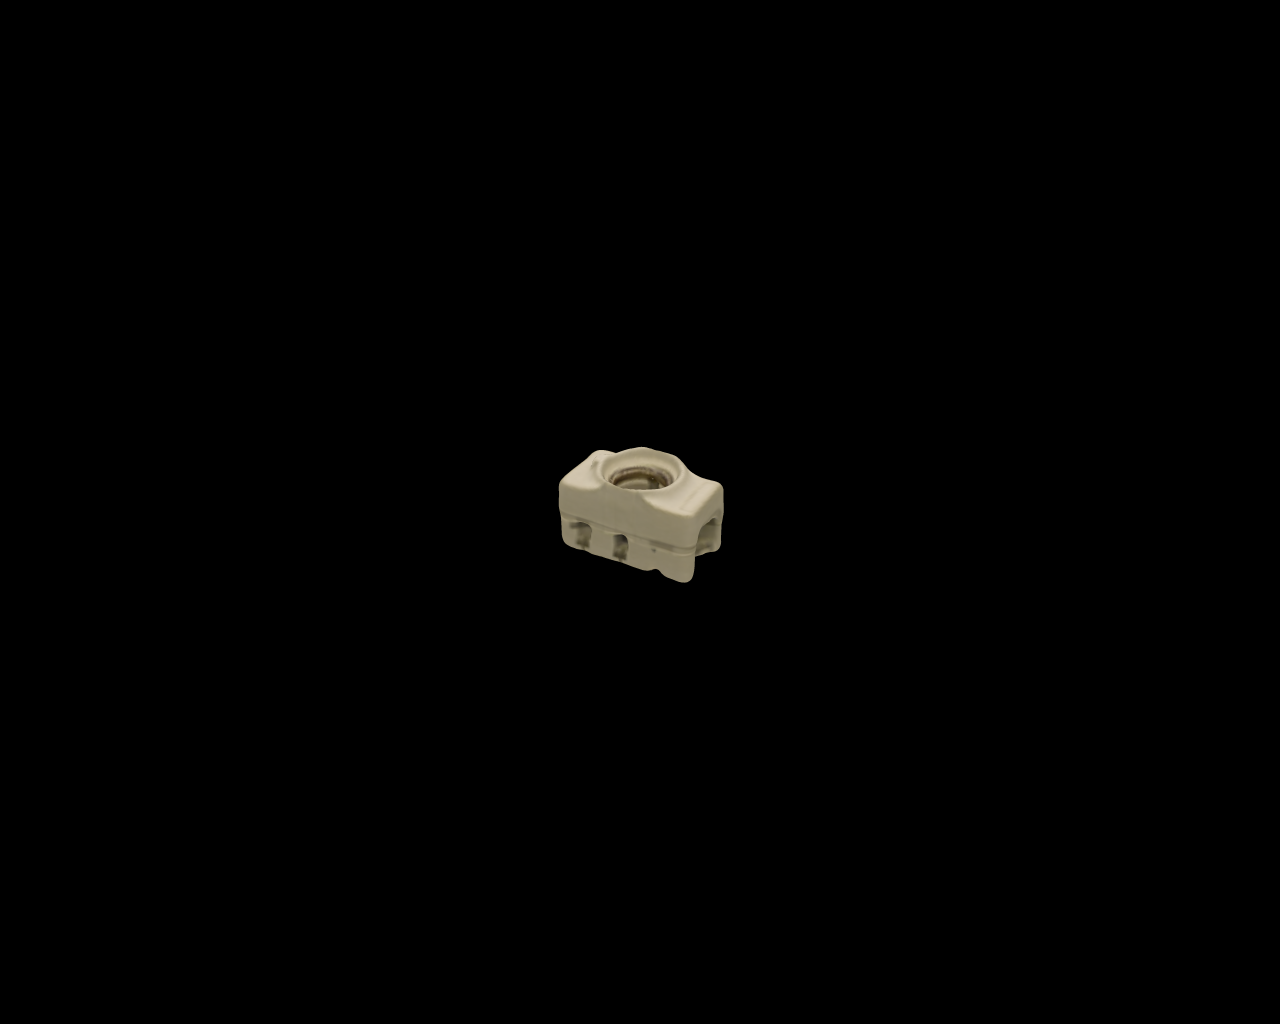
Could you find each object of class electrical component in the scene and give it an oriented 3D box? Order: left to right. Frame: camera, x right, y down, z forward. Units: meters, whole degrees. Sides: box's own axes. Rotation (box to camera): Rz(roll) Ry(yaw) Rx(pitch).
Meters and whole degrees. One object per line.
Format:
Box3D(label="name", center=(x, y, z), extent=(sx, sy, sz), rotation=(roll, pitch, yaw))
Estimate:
Box3D(label="electrical component", center=(0.001, -0.003, 0.650), extent=(0.089, 0.055, 0.050), rotation=(17, 36, 24))
